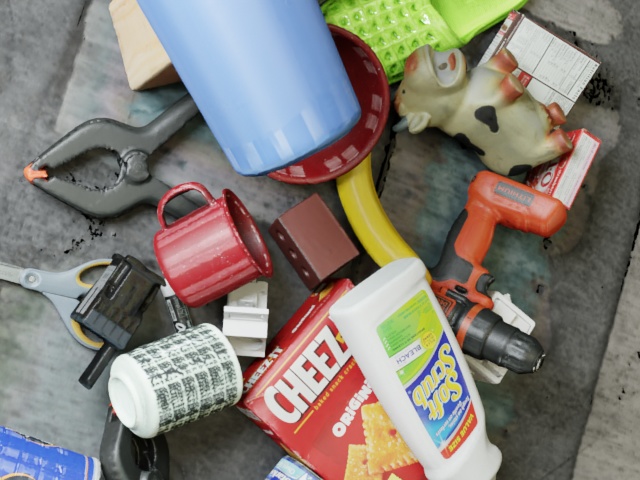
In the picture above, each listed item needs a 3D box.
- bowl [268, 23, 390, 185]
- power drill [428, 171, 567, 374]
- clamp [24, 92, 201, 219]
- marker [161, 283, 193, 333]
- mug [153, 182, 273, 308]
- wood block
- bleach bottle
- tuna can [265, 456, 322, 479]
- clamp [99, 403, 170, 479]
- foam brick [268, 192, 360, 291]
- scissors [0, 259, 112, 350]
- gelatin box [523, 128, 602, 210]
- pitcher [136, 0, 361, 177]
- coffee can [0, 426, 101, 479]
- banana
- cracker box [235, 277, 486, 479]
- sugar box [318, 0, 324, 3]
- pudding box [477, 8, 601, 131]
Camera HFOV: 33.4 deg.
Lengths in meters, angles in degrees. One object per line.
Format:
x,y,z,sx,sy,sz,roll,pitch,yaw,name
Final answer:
-0.015,-0.138,1.049,0.162,0.055,0.162,-4,113,-11,bowl
0.176,0.031,1.090,0.185,0.057,0.187,26,69,25,power drill
-0.171,-0.080,1.013,0.209,0.036,0.164,1,93,-21,clamp
-0.129,0.095,1.037,0.020,0.020,0.121,-20,96,-20,marker
-0.106,0.002,0.984,0.081,0.093,0.117,-27,111,9,mug
-0.116,-0.198,0.948,0.090,0.206,0.090,-16,95,-21,wood block
0.111,0.148,1.029,0.102,0.068,0.251,-35,101,-21,bleach bottle
-0.012,0.250,1.043,0.086,0.086,0.033,45,73,-14,tuna can
-0.169,0.235,0.985,0.120,0.039,0.171,-27,97,-65,clamp
-0.007,0.001,1.059,0.051,0.053,0.078,-34,86,-17,foam brick
-0.260,0.056,0.989,0.201,0.016,0.096,1,88,-21,scissors
0.258,-0.075,1.159,0.030,0.073,0.089,30,79,-18,gelatin box
-0.060,-0.179,0.797,0.149,0.145,0.243,-28,103,-4,pitcher
-0.277,0.218,0.933,0.140,0.103,0.103,25,80,-19,coffee can
0.055,-0.037,1.082,0.037,0.070,0.198,-6,78,-56,banana
0.040,0.167,1.072,0.213,0.072,0.164,45,74,-14,cracker box
0.025,-0.330,1.065,0.048,0.093,0.176,26,80,-18,sugar box
0.233,-0.183,1.156,0.113,0.039,0.090,27,103,-20,pudding box
